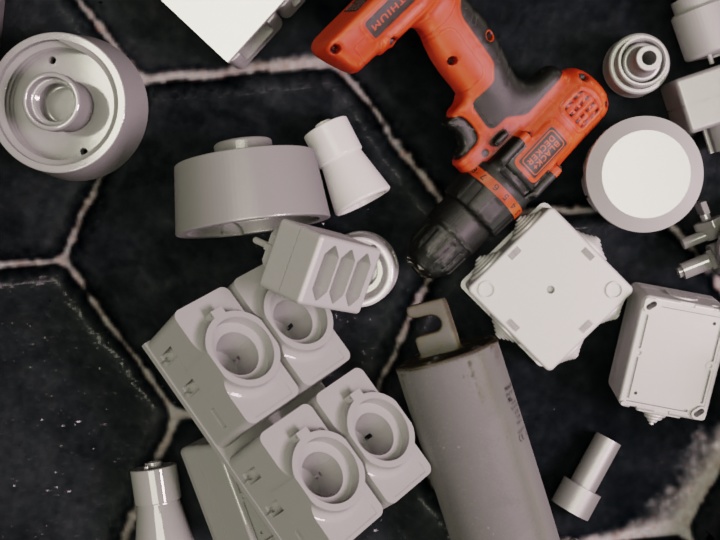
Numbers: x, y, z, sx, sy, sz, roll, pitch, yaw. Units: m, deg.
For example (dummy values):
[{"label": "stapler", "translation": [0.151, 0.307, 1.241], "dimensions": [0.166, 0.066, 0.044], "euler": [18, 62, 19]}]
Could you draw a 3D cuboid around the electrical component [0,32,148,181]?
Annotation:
[{"label": "electrical component", "translation": [-0.212, -0.118, 0.771], "dimensions": [0.108, 0.060, 0.108], "euler": [0, 94, 2]}]

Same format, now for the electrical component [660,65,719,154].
[{"label": "electrical component", "translation": [0.259, -0.106, 0.758], "dimensions": [0.066, 0.047, 0.076], "euler": [-18, 93, 4]}]

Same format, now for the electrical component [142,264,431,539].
[{"label": "electrical component", "translation": [-0.046, 0.093, 0.738], "dimensions": [0.186, 0.105, 0.060], "euler": [54, 137, 5]}]

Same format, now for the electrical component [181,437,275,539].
[{"label": "electrical component", "translation": [-0.080, 0.159, 0.777], "dimensions": [0.061, 0.062, 0.096], "euler": [-14, 97, 48]}]

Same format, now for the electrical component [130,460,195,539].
[{"label": "electrical component", "translation": [-0.149, 0.175, 0.799], "dimensions": [0.044, 0.044, 0.065], "euler": [-9, 89, 3]}]

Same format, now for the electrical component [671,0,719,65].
[{"label": "electrical component", "translation": [0.239, -0.183, 0.757], "dimensions": [0.040, 0.040, 0.078], "euler": [-20, 93, 4]}]

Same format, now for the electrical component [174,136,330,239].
[{"label": "electrical component", "translation": [-0.078, -0.060, 0.749], "dimensions": [0.108, 0.108, 0.060], "euler": [-8, 87, 3]}]

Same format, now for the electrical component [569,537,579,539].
[{"label": "electrical component", "translation": [0.175, 0.248, 0.787], "dimensions": [0.077, 0.043, 0.079], "euler": [26, 95, 1]}]

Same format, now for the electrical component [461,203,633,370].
[{"label": "electrical component", "translation": [0.134, 0.012, 0.771], "dimensions": [0.100, 0.048, 0.099], "euler": [-45, 91, 5]}]

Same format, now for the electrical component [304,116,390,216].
[{"label": "electrical component", "translation": [-0.012, -0.077, 0.776], "dimensions": [0.044, 0.044, 0.065], "euler": [-27, 88, 4]}]

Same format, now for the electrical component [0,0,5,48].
[{"label": "electrical component", "translation": [-0.282, -0.177, 0.753], "dimensions": [0.048, 0.100, 0.099], "euler": [6, 94, -11]}]

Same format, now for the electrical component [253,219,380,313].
[{"label": "electrical component", "translation": [-0.040, -0.008, 0.726], "dimensions": [0.077, 0.066, 0.047], "euler": [24, 97, 37]}]

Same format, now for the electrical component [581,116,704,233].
[{"label": "electrical component", "translation": [0.197, -0.067, 0.761], "dimensions": [0.080, 0.051, 0.080], "euler": [0, 94, 3]}]

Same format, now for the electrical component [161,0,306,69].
[{"label": "electrical component", "translation": [-0.070, -0.227, 0.757], "dimensions": [0.089, 0.061, 0.150], "euler": [43, 95, -1]}]

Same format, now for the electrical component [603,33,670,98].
[{"label": "electrical component", "translation": [0.195, -0.144, 0.750], "dimensions": [0.043, 0.062, 0.043], "euler": [0, 94, 2]}]

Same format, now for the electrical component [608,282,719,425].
[{"label": "electrical component", "translation": [0.217, 0.062, 0.768], "dimensions": [0.062, 0.061, 0.096], "euler": [11, 102, 1]}]

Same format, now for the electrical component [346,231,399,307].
[{"label": "electrical component", "translation": [0.000, 0.000, 0.776], "dimensions": [0.055, 0.047, 0.055], "euler": [0, 94, 3]}]
